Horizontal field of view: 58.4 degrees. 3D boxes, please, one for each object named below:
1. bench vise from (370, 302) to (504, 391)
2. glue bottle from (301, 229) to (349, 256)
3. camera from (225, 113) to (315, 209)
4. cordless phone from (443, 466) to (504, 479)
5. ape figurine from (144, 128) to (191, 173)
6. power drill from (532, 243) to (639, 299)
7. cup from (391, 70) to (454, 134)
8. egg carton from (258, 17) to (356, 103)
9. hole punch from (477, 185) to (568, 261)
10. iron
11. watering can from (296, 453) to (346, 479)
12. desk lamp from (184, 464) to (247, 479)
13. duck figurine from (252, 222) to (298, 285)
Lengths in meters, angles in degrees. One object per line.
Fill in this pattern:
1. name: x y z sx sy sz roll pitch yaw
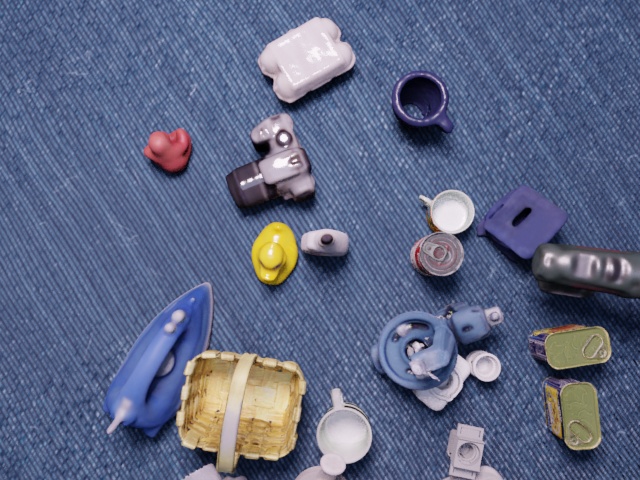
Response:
1. bench vise: 0.175 0.144 0.857 0.207 0.219 0.121 -41 87 -3
2. glue bottle: 0.008 0.003 0.889 0.078 0.173 0.037 1 86 0
3. camera: -0.088 -0.119 0.932 0.137 0.101 0.143 -22 86 -2
4. cordless phone: 0.233 0.423 0.856 0.147 0.185 0.094 -23 86 -2
5. ape figurine: -0.253 -0.152 0.937 0.078 0.092 0.076 -9 86 -1
6. power drill: 0.425 0.050 0.872 0.229 0.208 0.076 8 86 0
7. cup: 0.168 -0.212 0.944 0.118 0.095 0.092 44 87 2
8. egg carton: -0.023 -0.303 0.961 0.150 0.069 0.107 -31 87 -3
9. hole punch: 0.327 -0.028 0.935 0.101 0.091 0.109 44 87 3
10. iron: -0.248 0.180 0.890 0.118 0.141 0.258 27 86 2
11. watering can: 0.000 0.408 0.850 0.101 0.194 0.173 -10 86 -1
12. desk lamp: -0.149 0.421 0.838 0.118 0.213 0.203 -38 87 -3
13. duck figurine: -0.076 0.021 0.930 0.077 0.086 0.105 11 86 0
